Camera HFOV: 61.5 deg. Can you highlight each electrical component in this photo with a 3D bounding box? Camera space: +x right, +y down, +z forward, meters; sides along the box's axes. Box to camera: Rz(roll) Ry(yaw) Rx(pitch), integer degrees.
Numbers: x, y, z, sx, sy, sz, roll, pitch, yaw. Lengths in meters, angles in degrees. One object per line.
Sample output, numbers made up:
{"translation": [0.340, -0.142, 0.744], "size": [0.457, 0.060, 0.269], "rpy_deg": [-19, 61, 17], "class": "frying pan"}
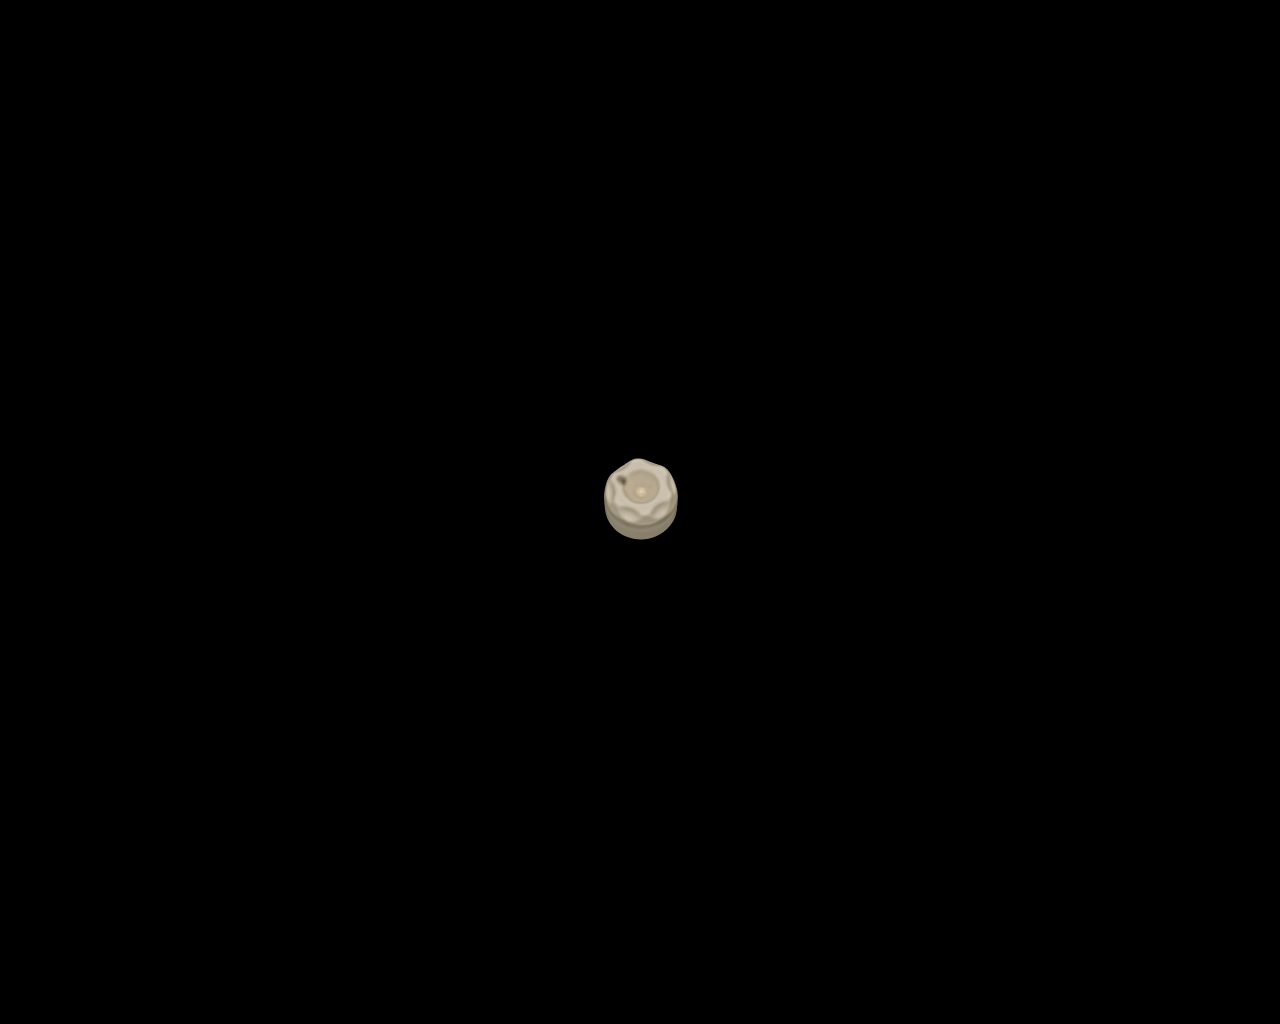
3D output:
{"translation": [0.001, -0.003, 0.650], "size": [0.043, 0.043, 0.062], "rpy_deg": [0, -25, 0], "class": "electrical component"}
